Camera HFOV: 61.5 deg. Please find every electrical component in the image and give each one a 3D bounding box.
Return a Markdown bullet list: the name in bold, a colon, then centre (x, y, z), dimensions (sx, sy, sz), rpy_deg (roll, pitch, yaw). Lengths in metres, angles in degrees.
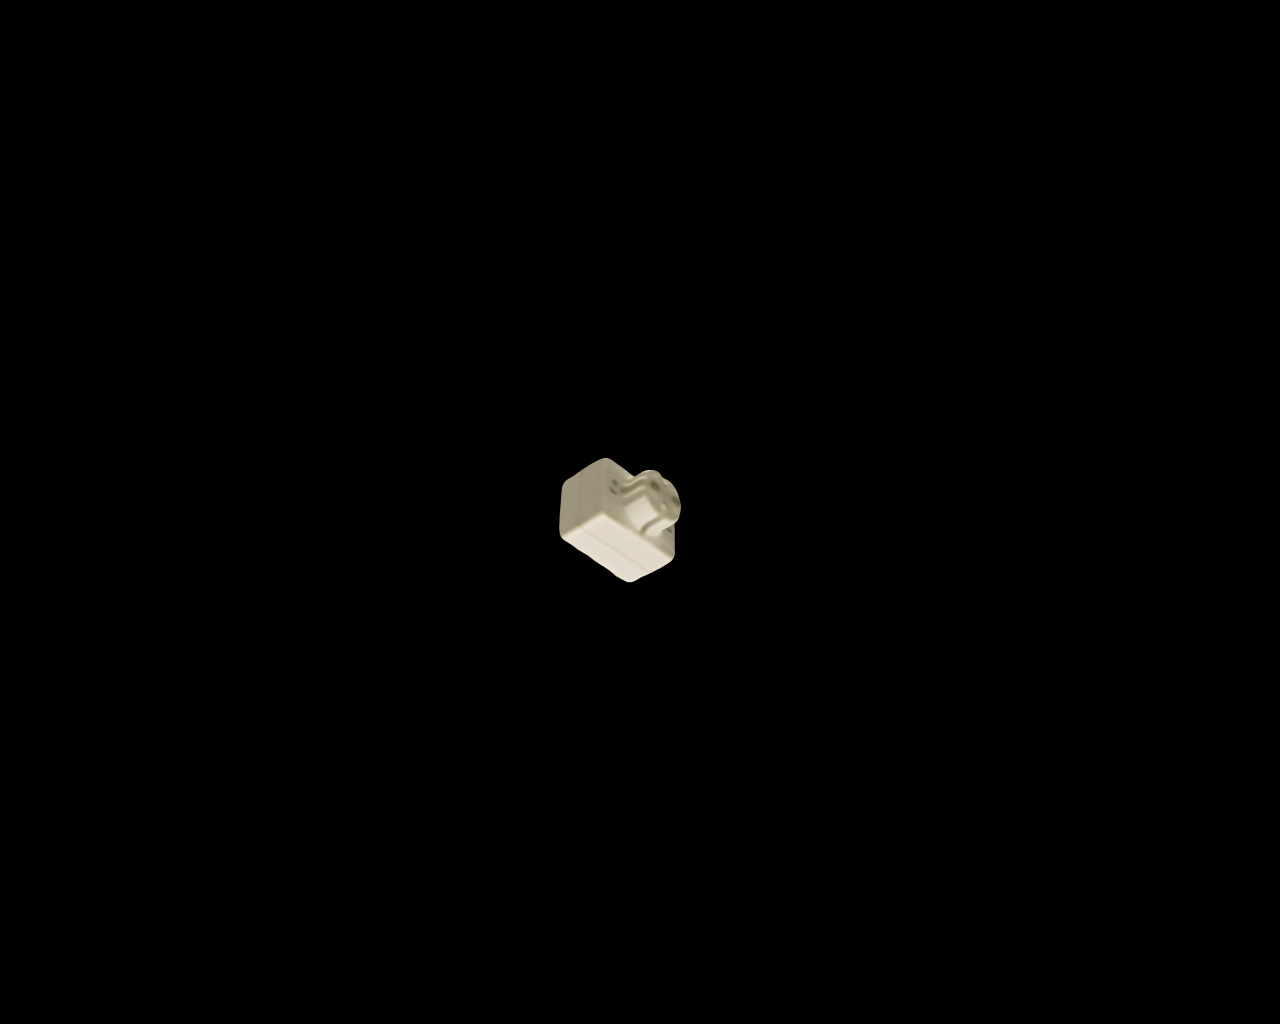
- **electrical component**: centre (0.001, -0.003, 0.650), dimensions (0.076, 0.047, 0.065), rpy_deg (-30, -49, 31)
